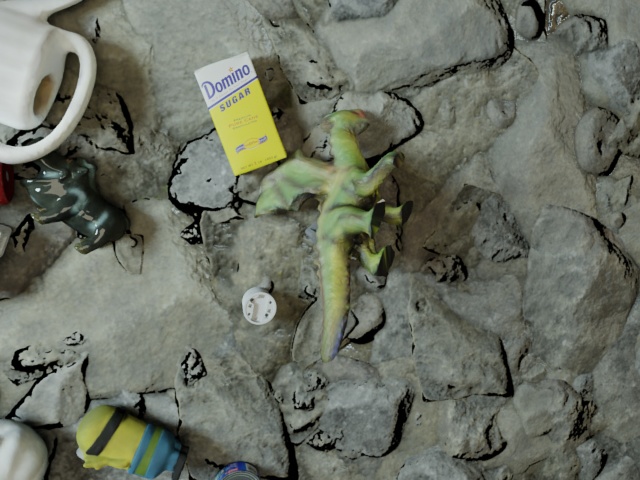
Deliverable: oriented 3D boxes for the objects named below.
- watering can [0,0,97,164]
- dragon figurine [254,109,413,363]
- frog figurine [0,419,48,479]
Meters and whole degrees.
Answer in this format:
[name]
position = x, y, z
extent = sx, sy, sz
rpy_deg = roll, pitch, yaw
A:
[watering can]
position = -0.425, -0.281, 0.726
extent = 0.224, 0.351, 0.103
rpy_deg = 15, -12, -13
[dragon figurine]
position = 0.003, -0.041, 0.824
extent = 0.244, 0.415, 0.120
rpy_deg = 18, -16, 29
[frog figurine]
position = -0.476, 0.347, 0.751
extent = 0.123, 0.136, 0.160
rpy_deg = -21, 13, -11
